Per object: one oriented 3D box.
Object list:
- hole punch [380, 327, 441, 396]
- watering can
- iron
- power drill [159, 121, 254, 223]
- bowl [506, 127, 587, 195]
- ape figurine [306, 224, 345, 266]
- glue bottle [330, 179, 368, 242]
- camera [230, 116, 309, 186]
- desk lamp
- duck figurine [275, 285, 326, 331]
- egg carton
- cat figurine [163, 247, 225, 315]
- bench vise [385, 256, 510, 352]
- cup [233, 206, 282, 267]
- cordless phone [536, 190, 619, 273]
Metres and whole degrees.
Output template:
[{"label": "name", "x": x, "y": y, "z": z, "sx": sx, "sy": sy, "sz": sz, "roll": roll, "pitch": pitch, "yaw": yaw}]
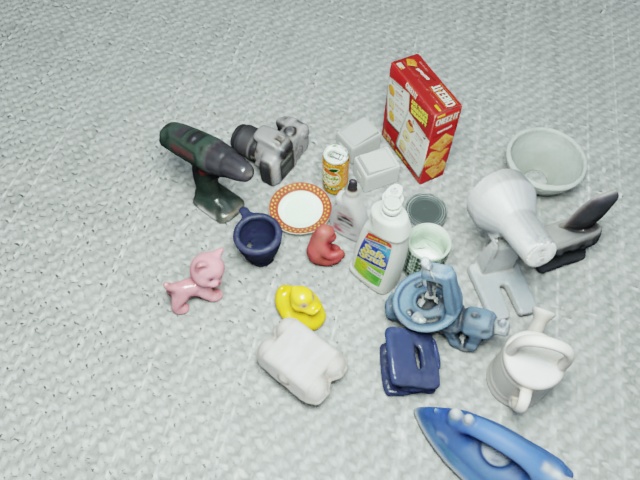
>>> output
[{"label": "hole punch", "x": 0.156, "y": 0.204, "z": 0.979, "sx": 0.101, "sy": 0.091, "sz": 0.108, "roll": -3, "pitch": 59, "yaw": -2}, {"label": "watering can", "x": 0.342, "y": 0.191, "z": 0.929, "sx": 0.101, "sy": 0.194, "sz": 0.173, "roll": -1, "pitch": 59, "yaw": -1}, {"label": "iron", "x": 0.265, "y": 0.320, "z": 0.881, "sx": 0.257, "sy": 0.141, "sz": 0.119, "roll": 30, "pitch": 63, "yaw": 16}, {"label": "power drill", "x": -0.207, "y": -0.128, "z": 1.107, "sx": 0.229, "sy": 0.208, "sz": 0.076, "roll": 33, "pitch": 64, "yaw": 18}, {"label": "bowl", "x": 0.467, "y": -0.153, "z": 1.208, "sx": 0.167, "sy": 0.075, "sz": 0.167, "roll": 0, "pitch": 59, "yaw": 0}, {"label": "ape figurine", "x": 0.010, "y": 0.004, "z": 1.098, "sx": 0.076, "sy": 0.092, "sz": 0.077, "roll": -14, "pitch": 60, "yaw": -9}, {"label": "glue bottle", "x": 0.057, "y": -0.063, "z": 1.091, "sx": 0.078, "sy": 0.173, "sz": 0.037, "roll": 24, "pitch": 62, "yaw": 14}, {"label": "camera", "x": -0.112, "y": -0.212, "z": 1.222, "sx": 0.136, "sy": 0.101, "sz": 0.143, "roll": 28, "pitch": 63, "yaw": 15}, {"label": "desk lamp", "x": 0.341, "y": 0.009, "z": 1.028, "sx": 0.118, "sy": 0.214, "sz": 0.203, "roll": -12, "pitch": 60, "yaw": -8}, {"label": "duck figurine", "x": -0.037, "y": 0.110, "z": 1.037, "sx": 0.104, "sy": 0.086, "sz": 0.078, "roll": 35, "pitch": 65, "yaw": 19}, {"label": "egg carton", "x": -0.032, "y": 0.208, "z": 0.988, "sx": 0.150, "sy": 0.069, "sz": 0.107, "roll": 34, "pitch": 64, "yaw": 18}, {"label": "cat figurine", "x": -0.224, "y": 0.068, "z": 1.042, "sx": 0.128, "sy": 0.118, "sz": 0.067, "roll": -23, "pitch": 62, "yaw": -13}, {"label": "bench vise", "x": 0.221, "y": 0.097, "z": 0.970, "sx": 0.207, "sy": 0.220, "sz": 0.121, "roll": 2, "pitch": 59, "yaw": 1}, {"label": "cup", "x": -0.122, "y": 0.000, "z": 1.097, "sx": 0.092, "sy": 0.095, "sz": 0.117, "roll": -26, "pitch": 62, "yaw": -15}, {"label": "cordless phone", "x": 0.462, "y": -0.029, "z": 1.068, "sx": 0.148, "sy": 0.185, "sz": 0.094, "roll": -21, "pitch": 61, "yaw": -13}]
